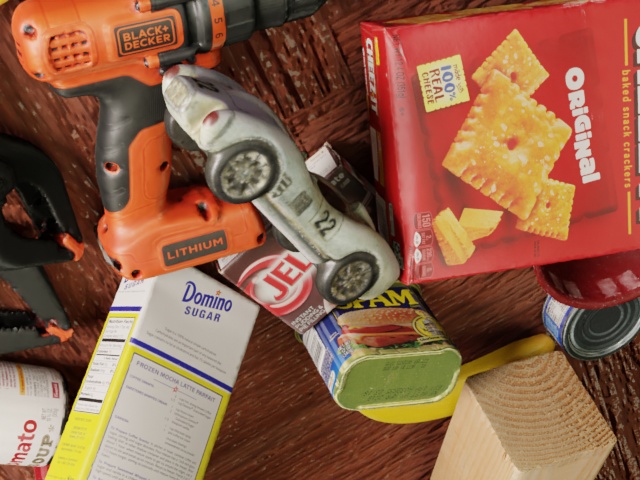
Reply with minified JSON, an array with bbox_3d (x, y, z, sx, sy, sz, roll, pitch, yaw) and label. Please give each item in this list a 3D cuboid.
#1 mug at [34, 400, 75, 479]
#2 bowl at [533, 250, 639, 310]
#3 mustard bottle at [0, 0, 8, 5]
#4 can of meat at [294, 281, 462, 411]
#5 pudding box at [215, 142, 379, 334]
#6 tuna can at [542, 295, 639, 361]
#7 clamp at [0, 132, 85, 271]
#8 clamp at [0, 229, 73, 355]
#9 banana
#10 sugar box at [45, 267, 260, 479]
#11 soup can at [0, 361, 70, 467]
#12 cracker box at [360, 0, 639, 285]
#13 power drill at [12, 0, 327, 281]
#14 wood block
[{"bbox_3d":[-0.156,0.157,0.753,0.093,0.081,0.117,3,123,-25],"label":"mug"},{"bbox_3d":[0.219,-0.028,0.802,0.162,0.055,0.162,-12,128,-16],"label":"bowl"},{"bbox_3d":[-0.125,-0.178,0.536,0.191,0.058,0.096,-22,148,-8],"label":"mustard bottle"},{"bbox_3d":[0.043,0.077,0.782,0.102,0.084,0.057,-2,124,-22],"label":"can of meat"},{"bbox_3d":[-0.005,0.001,0.735,0.113,0.039,0.090,-43,128,9],"label":"pudding box"},{"bbox_3d":[0.230,0.058,0.884,0.086,0.034,0.086,-12,128,-16],"label":"tuna can"},{"bbox_3d":[-0.194,-0.044,0.605,0.171,0.039,0.120,37,69,-54],"label":"clamp"},{"bbox_3d":[-0.247,0.027,0.643,0.164,0.036,0.209,-50,131,4],"label":"clamp"},{"bbox_3d":[0.100,0.115,0.864,0.197,0.037,0.070,-3,130,-22],"label":"banana"},{"bbox_3d":[-0.109,0.105,0.697,0.093,0.048,0.176,35,62,-37],"label":"sugar box"},{"bbox_3d":[-0.225,0.112,0.700,0.102,0.068,0.069,12,118,-31],"label":"soup can"},{"bbox_3d":[0.141,-0.069,0.682,0.213,0.072,0.164,-8,107,-8],"label":"cracker box"},{"bbox_3d":[-0.077,-0.076,0.638,0.184,0.057,0.188,-15,127,-16],"label":"power drill"},{"bbox_3d":[0.156,0.195,0.883,0.090,0.091,0.206,-13,142,-18],"label":"wood block"}]
